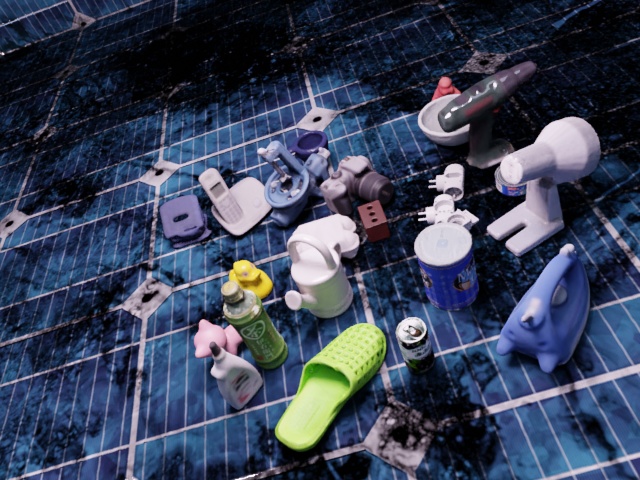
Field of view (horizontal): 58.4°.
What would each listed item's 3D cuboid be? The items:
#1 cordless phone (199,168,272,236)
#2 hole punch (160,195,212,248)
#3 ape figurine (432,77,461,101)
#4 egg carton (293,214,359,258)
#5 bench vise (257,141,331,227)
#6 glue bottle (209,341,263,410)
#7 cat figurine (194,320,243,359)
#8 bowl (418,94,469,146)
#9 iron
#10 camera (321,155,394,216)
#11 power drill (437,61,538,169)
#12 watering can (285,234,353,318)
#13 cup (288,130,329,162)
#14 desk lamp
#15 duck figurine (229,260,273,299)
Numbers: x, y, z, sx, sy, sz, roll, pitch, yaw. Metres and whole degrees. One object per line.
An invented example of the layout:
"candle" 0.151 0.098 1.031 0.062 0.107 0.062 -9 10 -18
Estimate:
"cordless phone" -0.205 -0.115 1.386 0.093 0.185 0.148 26 61 38
"hole punch" -0.341 -0.048 1.445 0.108 0.091 0.101 -20 44 3
"ape figurine" 0.329 -0.382 1.497 0.077 0.092 0.076 -6 46 17
"egg carton" 0.012 0.005 1.266 0.150 0.070 0.107 -18 44 5
"bench vise" -0.069 -0.167 1.356 0.121 0.220 0.208 9 52 29
"glue bottle" -0.163 0.236 1.037 0.037 0.173 0.078 20 58 36
"cat figurine" -0.194 0.191 1.133 0.128 0.118 0.067 -41 46 -18
"bowl" 0.330 -0.284 1.414 0.167 0.075 0.167 -11 45 12
"iron" 0.396 0.089 0.976 0.118 0.142 0.259 18 57 35
"camera" 0.093 -0.128 1.340 0.143 0.101 0.136 -42 47 -19
"power drill" 0.381 -0.272 1.284 0.229 0.209 0.075 -23 44 0
"watering can" -0.007 0.066 1.124 0.100 0.194 0.173 -7 46 16
"cup" -0.026 -0.216 1.477 0.117 0.095 0.091 -22 44 1
"desk lamp" 0.426 -0.108 1.103 0.203 0.214 0.117 -33 44 -10
"duck figurine" -0.162 0.078 1.253 0.104 0.086 0.078 14 55 32
